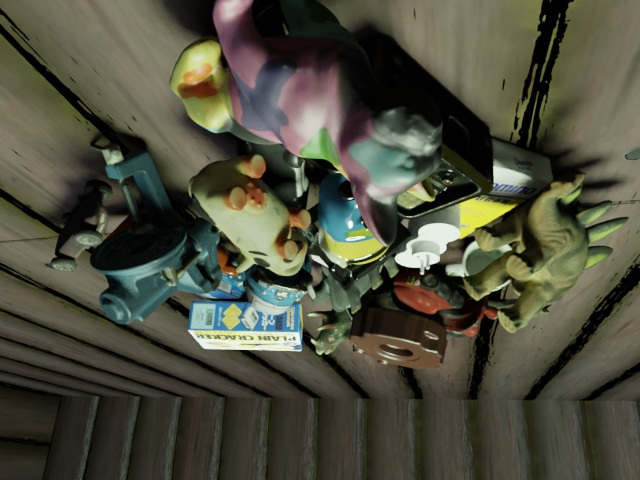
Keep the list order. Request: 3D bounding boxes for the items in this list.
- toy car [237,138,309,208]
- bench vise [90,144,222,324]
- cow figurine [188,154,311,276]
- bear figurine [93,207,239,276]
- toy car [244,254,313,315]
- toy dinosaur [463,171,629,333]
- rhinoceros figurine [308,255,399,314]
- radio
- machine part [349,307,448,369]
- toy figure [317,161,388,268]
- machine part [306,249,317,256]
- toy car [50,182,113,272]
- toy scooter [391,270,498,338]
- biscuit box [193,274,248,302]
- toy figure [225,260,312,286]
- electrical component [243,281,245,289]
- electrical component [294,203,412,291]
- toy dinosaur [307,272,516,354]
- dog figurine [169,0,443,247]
[{"bbox_3d":[-0.053,-0.087,0.657,0.074,0.056,0.201,8,155,5],"label":"toy car"},{"bbox_3d":[-0.207,-0.018,0.692,0.129,0.223,0.240,13,128,38],"label":"bench vise"},{"bbox_3d":[-0.080,-0.017,0.641,0.127,0.085,0.194,5,151,37],"label":"cow figurine"},{"bbox_3d":[-0.235,0.032,0.863,0.120,0.132,0.195,32,171,37],"label":"bear figurine"},{"bbox_3d":[-0.074,0.068,0.870,0.109,0.162,0.102,13,109,-19],"label":"toy car"},{"bbox_3d":[0.307,0.034,0.736,0.198,0.105,0.470,-31,151,-6],"label":"toy dinosaur"},{"bbox_3d":[0.049,0.066,0.927,0.073,0.112,0.190,-31,169,-45],"label":"rhinoceros figurine"},{"bbox_3d":[0.081,-0.105,0.576,0.131,0.073,0.229,-17,150,41],"label":"radio"},{"bbox_3d":[0.136,0.175,0.937,0.179,0.056,0.179,13,153,7],"label":"machine part"},{"bbox_3d":[0.041,-0.025,0.578,0.089,0.082,0.180,6,155,1],"label":"toy figure"},{"bbox_3d":[-0.002,-0.003,0.831,0.139,0.084,0.039,4,-172,20],"label":"machine part"},{"bbox_3d":[-0.353,-0.016,0.804,0.053,0.089,0.202,22,148,-32],"label":"toy car"},{"bbox_3d":[0.214,0.105,0.892,0.184,0.075,0.135,34,155,-17],"label":"toy scooter"},{"bbox_3d":[-0.170,0.100,1.080,0.063,0.059,0.202,-13,151,32],"label":"biscuit box"},{"bbox_3d":[-0.094,0.055,0.975,0.155,0.064,0.058,2,-167,11],"label":"toy figure"},{"bbox_3d":[-0.080,0.078,1.041,0.119,0.048,0.074,-4,156,17],"label":"electrical component"},{"bbox_3d":[0.051,-0.016,0.707,0.134,0.115,0.058,-35,171,-25],"label":"electrical component"},{"bbox_3d":[0.160,0.116,1.032,0.405,0.131,0.192,-21,148,31],"label":"toy dinosaur"},{"bbox_3d":[-0.004,-0.093,0.432,0.219,0.108,0.191,54,140,-4],"label":"dog figurine"}]
